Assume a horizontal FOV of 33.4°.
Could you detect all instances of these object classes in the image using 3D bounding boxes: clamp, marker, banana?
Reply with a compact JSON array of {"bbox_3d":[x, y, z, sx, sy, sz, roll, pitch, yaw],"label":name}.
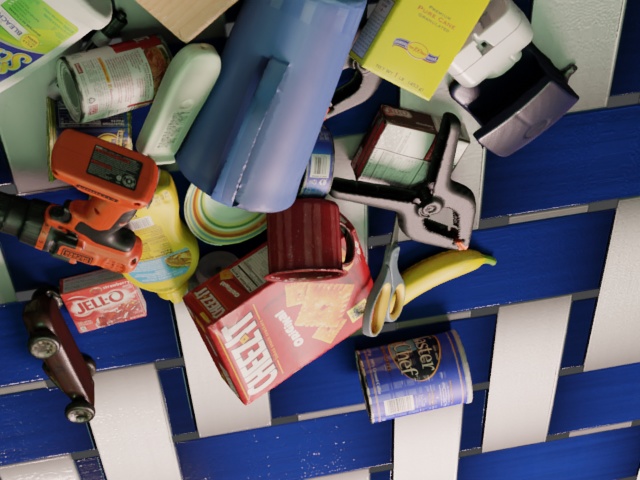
[{"bbox_3d":[0.128,-0.055,1.220,0.165,0.036,0.209,-32,136,21],"label":"clamp"},{"bbox_3d":[-0.234,-0.186,1.075,0.020,0.020,0.121,29,120,-34],"label":"marker"},{"bbox_3d":[0.038,-0.203,1.114,0.120,0.039,0.172,34,111,-29],"label":"clamp"},{"bbox_3d":[0.132,0.059,1.383,0.198,0.037,0.069,-27,132,11],"label":"banana"}]

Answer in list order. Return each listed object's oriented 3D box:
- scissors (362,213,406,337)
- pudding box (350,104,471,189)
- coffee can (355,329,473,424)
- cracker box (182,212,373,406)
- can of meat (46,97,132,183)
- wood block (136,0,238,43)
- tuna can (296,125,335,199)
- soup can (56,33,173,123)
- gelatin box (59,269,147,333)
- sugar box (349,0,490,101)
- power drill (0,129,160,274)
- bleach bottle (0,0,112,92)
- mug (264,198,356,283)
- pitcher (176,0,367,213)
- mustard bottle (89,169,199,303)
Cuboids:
[{"bbox_3d":[0.095,0.023,1.318,0.096,0.016,0.202,10,97,-62],"label":"scissors"},{"bbox_3d":[0.103,-0.101,1.225,0.113,0.039,0.090,11,131,-21],"label":"pudding box"},{"bbox_3d":[0.127,0.186,1.457,0.140,0.103,0.103,-12,134,-3],"label":"coffee can"},{"bbox_3d":[-0.039,0.080,1.288,0.213,0.072,0.164,-34,137,-14],"label":"cracker box"},{"bbox_3d":[-0.241,-0.104,1.111,0.083,0.057,0.102,-3,153,-16],"label":"can of meat"},{"bbox_3d":[-0.080,-0.289,0.967,0.206,0.090,0.090,-36,130,19],"label":"wood block"},{"bbox_3d":[-0.012,-0.086,1.178,0.033,0.086,0.086,2,132,-18],"label":"tuna can"},{"bbox_3d":[-0.200,-0.159,1.053,0.102,0.069,0.068,-19,138,-24],"label":"soup can"},{"bbox_3d":[-0.264,0.071,1.302,0.089,0.030,0.073,-14,134,-1],"label":"gelatin box"},{"bbox_3d":[0.114,-0.237,1.064,0.093,0.048,0.176,21,110,-30],"label":"sugar box"},{"bbox_3d":[-0.254,-0.040,1.094,0.184,0.057,0.188,18,150,-17],"label":"power drill"},{"bbox_3d":[-0.324,-0.180,1.029,0.251,0.068,0.102,-34,130,20],"label":"bleach bottle"},{"bbox_3d":[-0.008,0.001,1.184,0.117,0.081,0.093,4,168,-35],"label":"mug"},{"bbox_3d":[-0.047,-0.152,1.058,0.144,0.149,0.243,-3,130,-39],"label":"pitcher"},{"bbox_3d":[-0.192,0.006,1.238,0.096,0.058,0.191,-14,134,2],"label":"mustard bottle"}]
